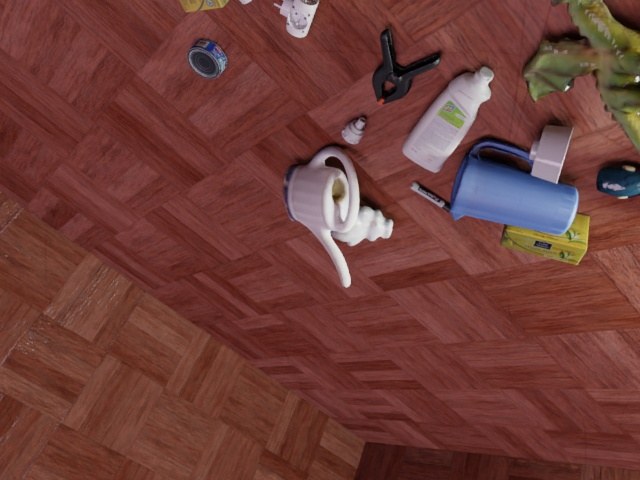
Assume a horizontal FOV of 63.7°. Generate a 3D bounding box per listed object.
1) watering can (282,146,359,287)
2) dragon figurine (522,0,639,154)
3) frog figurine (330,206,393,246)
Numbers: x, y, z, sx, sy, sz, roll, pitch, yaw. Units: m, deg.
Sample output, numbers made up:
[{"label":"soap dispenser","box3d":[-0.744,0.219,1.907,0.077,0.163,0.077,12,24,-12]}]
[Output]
[{"label":"watering can","box3d":[0.004,-0.066,1.302,0.225,0.104,0.344,13,106,42]},{"label":"dragon figurine","box3d":[0.464,-0.264,0.858,0.244,0.124,0.401,22,150,39]},{"label":"frog figurine","box3d":[0.107,-0.035,1.378,0.160,0.125,0.134,33,128,9]}]
